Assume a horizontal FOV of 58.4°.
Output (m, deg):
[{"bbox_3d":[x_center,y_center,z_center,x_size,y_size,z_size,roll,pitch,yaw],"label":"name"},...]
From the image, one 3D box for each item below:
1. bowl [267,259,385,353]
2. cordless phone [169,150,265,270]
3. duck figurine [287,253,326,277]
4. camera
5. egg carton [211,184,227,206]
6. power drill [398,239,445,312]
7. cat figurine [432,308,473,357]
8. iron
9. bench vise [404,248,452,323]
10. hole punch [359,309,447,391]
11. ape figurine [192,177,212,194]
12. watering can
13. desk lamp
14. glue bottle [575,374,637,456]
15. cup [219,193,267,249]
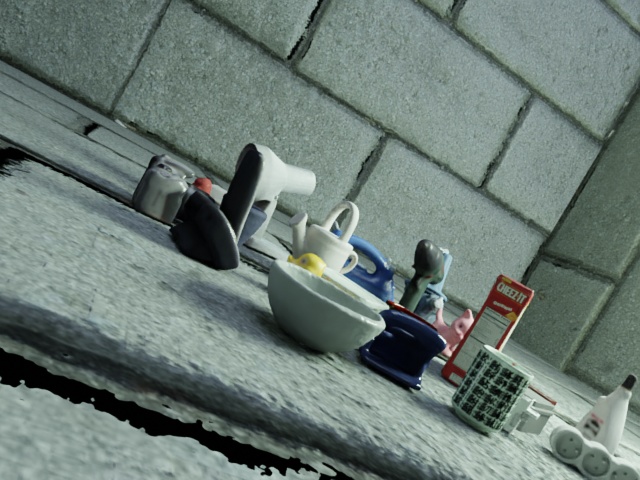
[{"bbox_3d":[-0.004,0.096,0.736,0.167,0.075,0.167,30,4,-2],"label":"bowl"},{"bbox_3d":[-0.144,-0.058,0.887,0.094,0.185,0.147,27,4,-36],"label":"cordless phone"},{"bbox_3d":[-0.021,0.066,0.927,0.104,0.086,0.077,29,4,-6],"label":"duck figurine"},{"bbox_3d":[-0.255,-0.084,1.032,0.137,0.101,0.143,28,4,-22],"label":"camera"},{"bbox_3d":[-0.239,-0.084,1.417,0.150,0.069,0.107,30,4,0],"label":"egg carton"},{"bbox_3d":[0.223,0.105,1.331,0.075,0.208,0.230,31,4,22],"label":"power drill"},{"bbox_3d":[0.311,0.208,1.329,0.127,0.118,0.067,33,5,39],"label":"cat figurine"},{"bbox_3d":[0.099,0.067,1.414,0.258,0.141,0.118,30,4,-3],"label":"iron"},{"bbox_3d":[0.303,0.132,1.503,0.122,0.220,0.207,28,4,-24],"label":"bench vise"},{"bbox_3d":[0.113,0.147,0.825,0.109,0.091,0.101,29,4,-3],"label":"hole punch"},{"bbox_3d":[-0.251,-0.085,1.155,0.076,0.092,0.077,28,4,-24],"label":"ape figurine"},{"bbox_3d":[0.012,0.005,1.169,0.100,0.194,0.174,32,4,37],"label":"watering can"},{"bbox_3d":[-0.114,-0.085,1.268,0.204,0.213,0.117,27,4,-37],"label":"desk lamp"},{"bbox_3d":[0.496,0.306,0.988,0.037,0.173,0.078,29,4,-17],"label":"glue bottle"},{"bbox_3d":[-0.154,-0.027,1.089,0.091,0.095,0.118,31,4,27],"label":"cup"}]
